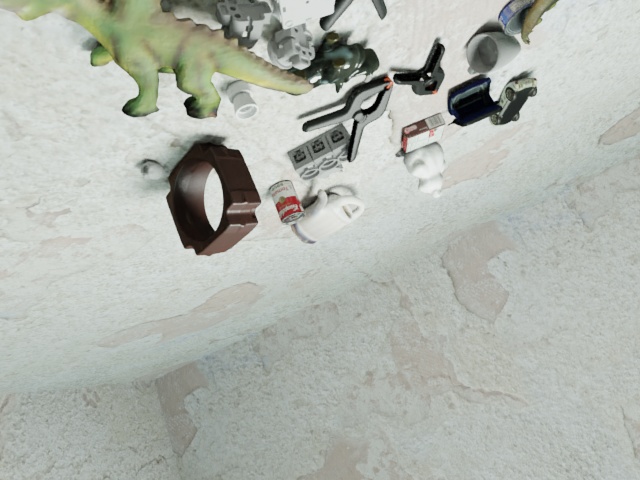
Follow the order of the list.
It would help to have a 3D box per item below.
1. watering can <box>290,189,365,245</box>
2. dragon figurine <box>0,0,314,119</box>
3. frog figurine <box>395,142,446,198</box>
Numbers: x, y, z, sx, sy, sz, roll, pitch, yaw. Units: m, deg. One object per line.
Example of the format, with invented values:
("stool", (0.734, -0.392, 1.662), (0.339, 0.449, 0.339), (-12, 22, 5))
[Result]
("watering can", (0.005, -0.078, 1.545), (0.222, 0.105, 0.346), (-30, 162, 21))
("dragon figurine", (-0.182, -0.284, 0.663), (0.411, 0.124, 0.237), (-7, 150, -20))
("frog figurine", (0.308, -0.202, 1.466), (0.138, 0.162, 0.121), (-2, 151, -46))
